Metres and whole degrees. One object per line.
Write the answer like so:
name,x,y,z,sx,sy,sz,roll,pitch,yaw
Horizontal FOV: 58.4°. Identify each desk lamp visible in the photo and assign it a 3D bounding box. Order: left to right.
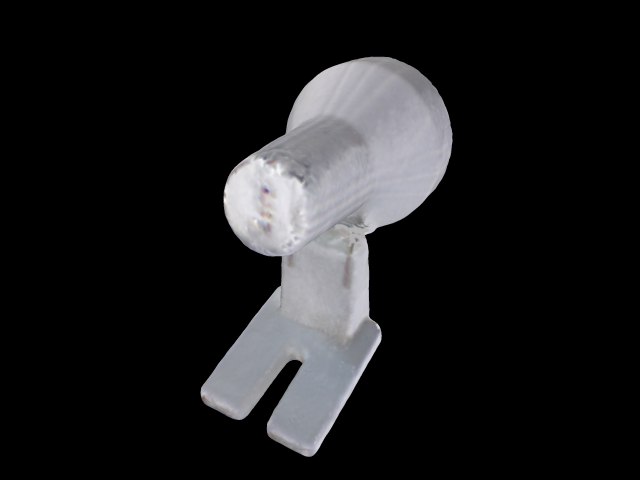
desk lamp,0.004,0.001,0.400,0.117,0.214,0.203,19,46,19
